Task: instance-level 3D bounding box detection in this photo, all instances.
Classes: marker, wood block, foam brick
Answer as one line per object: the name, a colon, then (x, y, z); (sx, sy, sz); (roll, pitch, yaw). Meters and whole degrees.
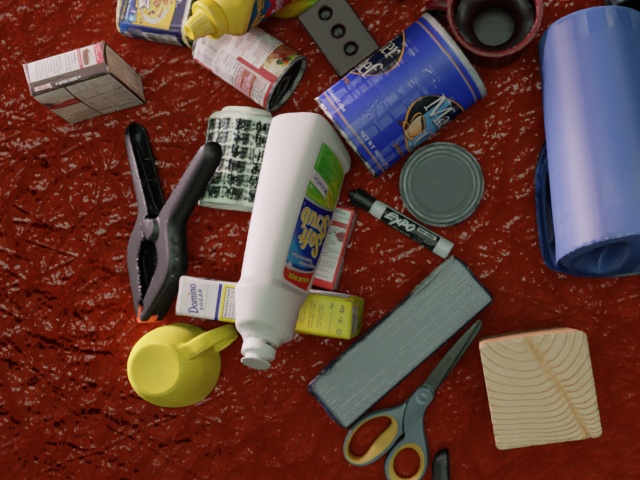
marker: (0.082, -0.019, 1.103); (0.121, 0.020, 0.020); (31, 91, 9)
wood block: (0.197, 0.130, 0.982); (0.090, 0.206, 0.091); (-9, 85, 7)
foam brick: (0.019, -0.213, 1.100); (0.053, 0.051, 0.078); (-37, 94, 5)

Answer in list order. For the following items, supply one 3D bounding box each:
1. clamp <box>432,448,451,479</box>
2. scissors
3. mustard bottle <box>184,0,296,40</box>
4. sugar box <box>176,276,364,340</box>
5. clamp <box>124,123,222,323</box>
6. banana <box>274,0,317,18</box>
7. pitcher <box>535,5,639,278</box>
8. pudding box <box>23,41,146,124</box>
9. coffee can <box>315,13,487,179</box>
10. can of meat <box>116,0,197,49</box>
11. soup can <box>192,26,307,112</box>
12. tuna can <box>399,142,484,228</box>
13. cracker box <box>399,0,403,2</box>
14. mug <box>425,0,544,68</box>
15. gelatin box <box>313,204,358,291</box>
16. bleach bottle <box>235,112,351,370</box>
clamp: (0.145, 0.307, 1.063); (0.120, 0.039, 0.171); (20, 95, 18)
scissors: (0.111, 0.174, 1.068); (0.202, 0.016, 0.096); (-39, 91, 17)
mustard bottle: (-0.056, -0.253, 1.053); (0.191, 0.096, 0.058); (-38, 82, -22)
sugar box: (-0.048, 0.068, 1.080); (0.176, 0.093, 0.048); (5, 88, 10)
clamp: (-0.170, -0.019, 1.113); (0.165, 0.036, 0.210); (28, 110, 48)
banana: (-0.077, -0.304, 1.139); (0.069, 0.037, 0.198); (-37, 84, -25)
pitcher: (0.269, -0.089, 1.015); (0.149, 0.145, 0.243); (-9, 70, 15)
pudding box: (-0.243, -0.162, 1.114); (0.090, 0.113, 0.039); (-16, 80, 7)
coffee can: (0.081, -0.144, 1.068); (0.140, 0.102, 0.103); (-37, 82, 5)
can of meat: (-0.164, -0.259, 1.136); (0.084, 0.057, 0.102); (11, 87, 11)
soup can: (-0.074, -0.189, 1.112); (0.102, 0.068, 0.068); (35, 92, 10)
tuna can: (0.125, -0.055, 1.091); (0.086, 0.033, 0.086); (-1, 86, 9)
cracker box: (0.104, -0.380, 1.096); (0.214, 0.072, 0.164); (-43, 82, 3)
mug: (0.163, -0.222, 1.071); (0.117, 0.081, 0.093); (11, 88, 9)
gelatin box: (-0.007, 0.001, 1.110); (0.073, 0.030, 0.089); (15, 89, 11)
bleach bottle: (-0.031, 0.006, 1.015); (0.068, 0.102, 0.250); (-1, 60, 23)
